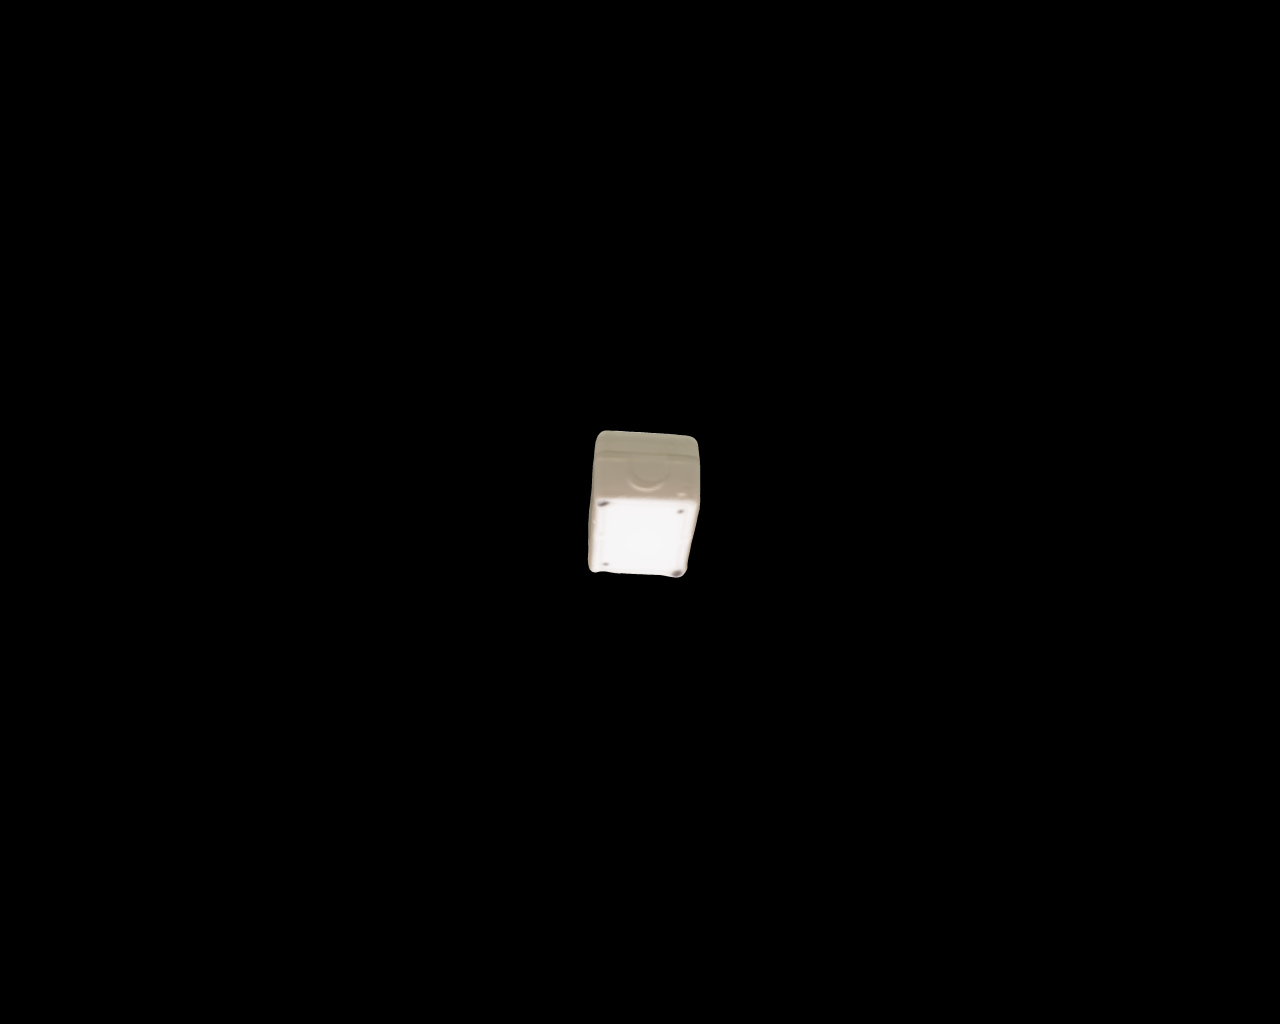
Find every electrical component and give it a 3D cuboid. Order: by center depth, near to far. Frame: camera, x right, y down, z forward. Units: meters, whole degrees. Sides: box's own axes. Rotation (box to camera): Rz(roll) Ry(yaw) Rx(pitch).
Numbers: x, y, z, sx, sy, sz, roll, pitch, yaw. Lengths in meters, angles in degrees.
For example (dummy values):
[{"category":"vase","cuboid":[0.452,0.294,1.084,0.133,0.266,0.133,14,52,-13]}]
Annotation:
[{"category":"electrical component","cuboid":[0.001,-0.003,0.650,0.062,0.061,0.096,3,-37,-4]}]
